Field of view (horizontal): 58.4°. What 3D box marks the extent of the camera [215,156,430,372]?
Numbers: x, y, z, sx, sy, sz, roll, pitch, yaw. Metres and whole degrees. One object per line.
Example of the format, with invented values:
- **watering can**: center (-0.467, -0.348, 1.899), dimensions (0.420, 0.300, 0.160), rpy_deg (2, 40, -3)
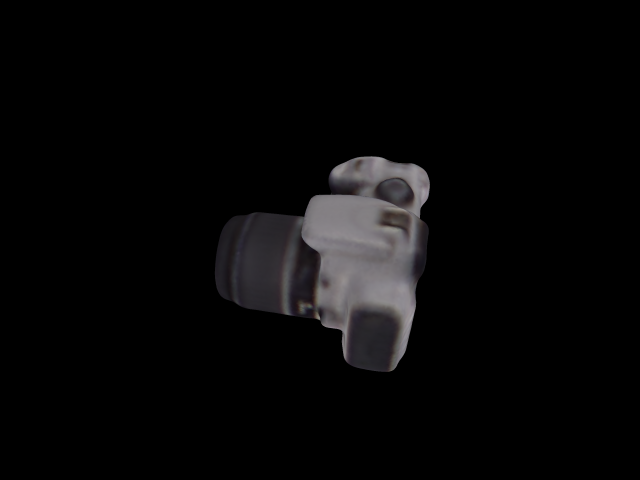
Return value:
- **camera**: center (0.004, 0.001, 0.400), dimensions (0.136, 0.101, 0.143), rpy_deg (7, 50, 6)
